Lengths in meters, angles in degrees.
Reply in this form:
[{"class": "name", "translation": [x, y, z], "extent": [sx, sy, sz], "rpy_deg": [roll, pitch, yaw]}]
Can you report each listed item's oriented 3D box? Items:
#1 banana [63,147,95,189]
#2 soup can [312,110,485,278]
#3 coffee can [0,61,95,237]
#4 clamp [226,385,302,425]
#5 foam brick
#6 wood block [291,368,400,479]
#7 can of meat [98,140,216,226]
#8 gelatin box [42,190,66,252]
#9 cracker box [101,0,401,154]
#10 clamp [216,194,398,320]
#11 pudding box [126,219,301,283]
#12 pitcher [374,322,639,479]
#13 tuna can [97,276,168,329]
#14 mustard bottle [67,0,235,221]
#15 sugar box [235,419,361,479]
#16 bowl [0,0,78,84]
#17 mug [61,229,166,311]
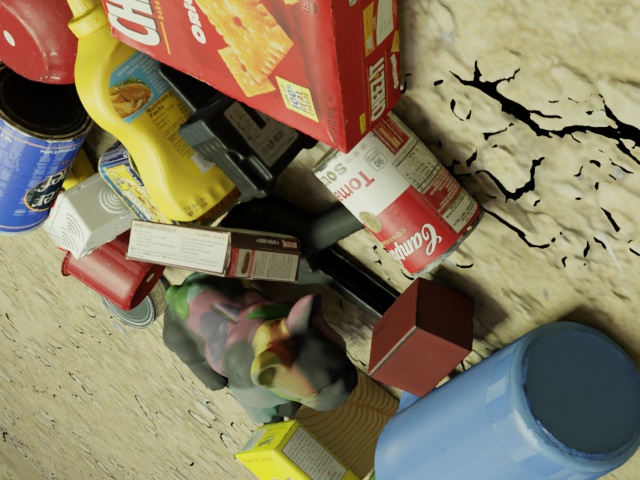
[{"class": "banana", "translation": [-0.259, -0.079, 1.099], "extent": [0.070, 0.037, 0.197], "rpy_deg": [41, 159, 49]}, {"class": "soup can", "translation": [0.053, -0.034, 0.724], "extent": [0.102, 0.068, 0.069], "rpy_deg": [46, 153, -7]}, {"class": "coffee can", "translation": [-0.279, -0.085, 0.991], "extent": [0.103, 0.102, 0.140], "rpy_deg": [40, 131, 2]}, {"class": "clamp", "translation": [-0.056, 0.179, 1.206], "extent": [0.120, 0.039, 0.172], "rpy_deg": [47, 152, -11]}, {"class": "foam brick", "translation": [0.079, 0.076, 0.831], "extent": [0.051, 0.053, 0.078], "rpy_deg": [23, 136, -14]}, {"class": "wood block", "translation": [0.010, 0.214, 1.117], "extent": [0.091, 0.090, 0.206], "rpy_deg": [38, 152, 7]}, {"class": "can of meat", "translation": [-0.144, -0.052, 0.964], "extent": [0.102, 0.057, 0.084], "rpy_deg": [52, 153, -19]}, {"class": "gelatin box", "translation": [-0.294, -0.021, 1.232], "extent": [0.073, 0.030, 0.089], "rpy_deg": [15, 143, 43]}, {"class": "cracker box", "translation": [-0.055, -0.167, 0.665], "extent": [0.214, 0.072, 0.164], "rpy_deg": [28, 149, 25]}, {"class": "clamp", "translation": [-0.006, 0.001, 0.883], "extent": [0.210, 0.036, 0.164], "rpy_deg": [21, 146, 30]}, {"class": "pudding box", "translation": [-0.085, 0.008, 0.858], "extent": [0.114, 0.039, 0.089], "rpy_deg": [5, 180, 38]}, {"class": "pitcher", "translation": [0.148, 0.161, 0.818], "extent": [0.149, 0.145, 0.243], "rpy_deg": [27, 150, -5]}, {"class": "tuna can", "translation": [-0.214, 0.058, 1.219], "extent": [0.086, 0.033, 0.086], "rpy_deg": [22, 134, 24]}, {"class": "mustard bottle", "translation": [-0.130, -0.113, 0.811], "extent": [0.058, 0.096, 0.191], "rpy_deg": [5, 136, 53]}, {"class": "sugar box", "translation": [0.008, 0.247, 1.019], "extent": [0.176, 0.048, 0.093], "rpy_deg": [46, 152, -9]}, {"class": "bowl", "translation": [-0.245, -0.187, 0.900], "extent": [0.162, 0.055, 0.162], "rpy_deg": [31, 151, 19]}, {"class": "mug", "translation": [-0.216, 0.028, 1.134], "extent": [0.081, 0.093, 0.117], "rpy_deg": [33, 139, 5]}]
